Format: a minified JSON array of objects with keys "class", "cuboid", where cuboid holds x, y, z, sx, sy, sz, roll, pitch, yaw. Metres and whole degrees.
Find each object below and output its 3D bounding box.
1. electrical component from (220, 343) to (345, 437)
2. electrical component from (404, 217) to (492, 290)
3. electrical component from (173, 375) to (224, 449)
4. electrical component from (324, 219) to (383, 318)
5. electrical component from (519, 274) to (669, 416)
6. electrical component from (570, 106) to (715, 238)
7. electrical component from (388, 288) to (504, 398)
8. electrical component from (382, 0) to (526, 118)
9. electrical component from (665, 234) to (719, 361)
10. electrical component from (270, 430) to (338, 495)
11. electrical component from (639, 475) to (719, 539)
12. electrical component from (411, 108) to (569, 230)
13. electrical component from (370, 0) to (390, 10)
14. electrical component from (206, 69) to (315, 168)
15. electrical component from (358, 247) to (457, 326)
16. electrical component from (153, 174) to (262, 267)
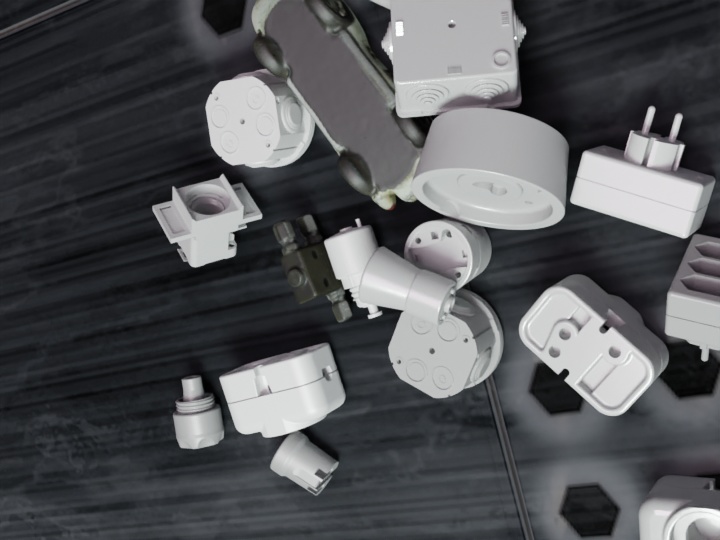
[{"class":"electrical component","cuboid":[-0.064,0.103,0.907,0.095,0.054,0.059,-17,92,30]},{"class":"electrical component","cuboid":[0.068,-0.013,0.814,0.055,0.047,0.055,6,104,27]},{"class":"electrical component","cuboid":[-0.146,0.126,0.963,0.043,0.043,0.062,-5,96,29]},{"class":"electrical component","cuboid":[0.000,0.000,0.858,0.040,0.040,0.078,-18,92,30]},{"class":"electrical component","cuboid":[0.168,0.051,0.766,0.095,0.059,0.053,43,117,15]},{"class":"electrical component","cuboid":[0.197,-0.072,0.731,0.083,0.047,0.075,20,109,24]},{"class":"electrical component","cuboid":[0.066,0.056,0.828,0.080,0.051,0.080,6,104,27]},{"class":"electrical component","cuboid":[0.065,-0.159,0.751,0.100,0.048,0.099,-4,71,7]},{"class":"electrical component","cuboid":[0.238,0.028,0.725,0.047,0.065,0.076,14,136,26]},{"class":"electrical component","cuboid":[-0.047,0.165,0.920,0.046,0.040,0.040,32,114,13]},{"class":"electrical component","cuboid":[0.247,0.181,0.750,0.095,0.059,0.053,-1,100,29]},{"class":"electrical component","cuboid":[0.095,-0.076,0.755,0.108,0.108,0.060,5,73,28]},{"class":"electrical component","cuboid":[0.011,-0.243,0.799,0.077,0.043,0.079,30,113,20]},{"class":"electrical component","cuboid":[-0.081,-0.122,0.871,0.080,0.051,0.080,6,103,27]},{"class":"electrical component","cuboid":[0.037,0.014,0.784,0.065,0.044,0.044,21,110,17]},{"class":"electrical component","cuboid":[-0.128,-0.039,0.902,0.042,0.081,0.063,56,151,35]}]
